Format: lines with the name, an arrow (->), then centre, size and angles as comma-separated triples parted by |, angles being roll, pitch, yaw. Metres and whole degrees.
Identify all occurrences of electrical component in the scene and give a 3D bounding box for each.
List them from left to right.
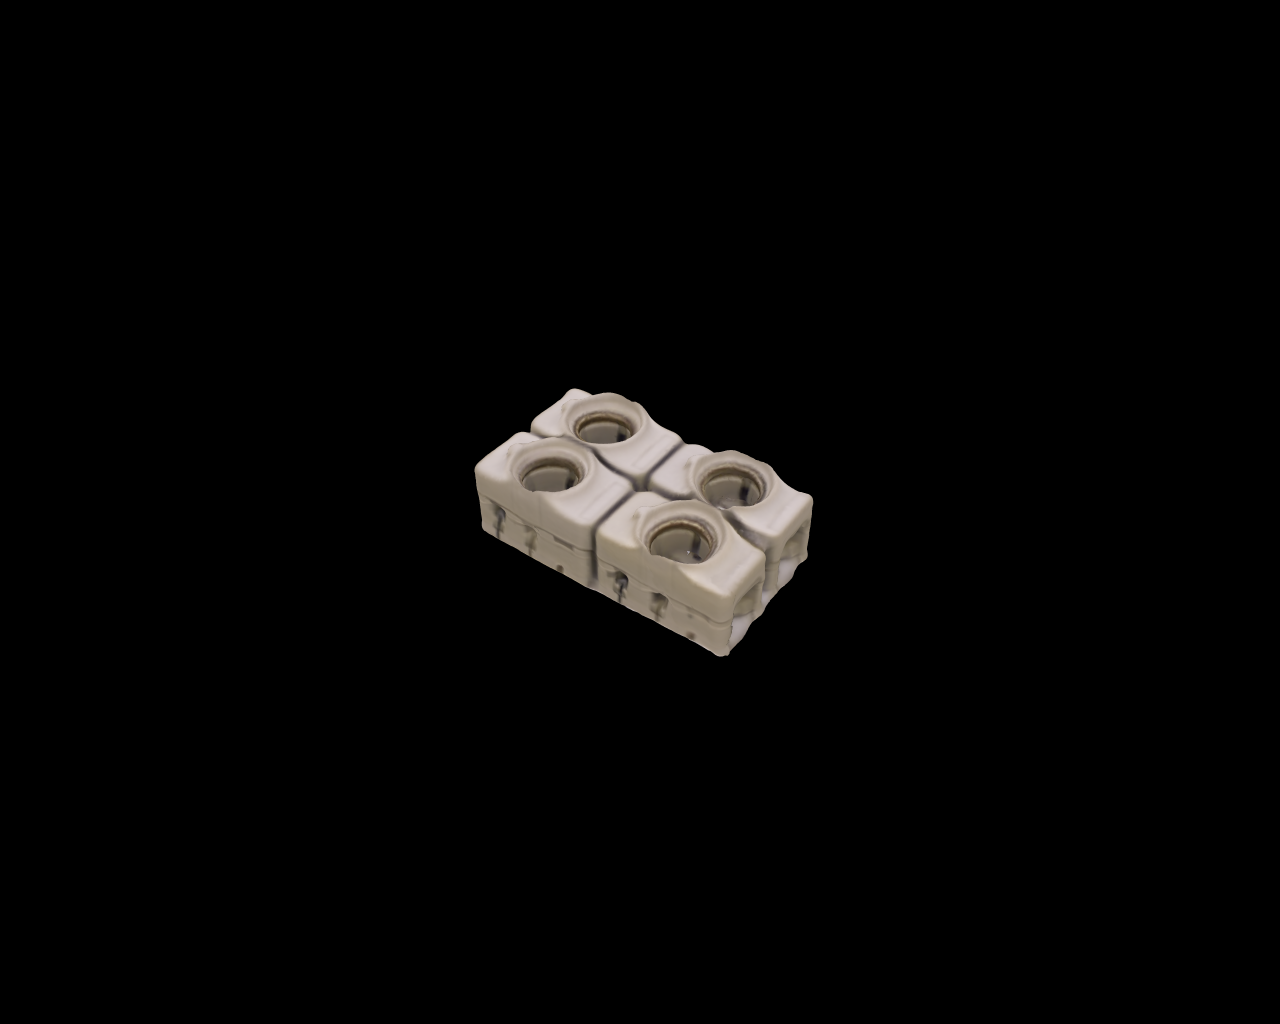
electrical component -> 0.001, -0.003, 0.650 | 0.186, 0.060, 0.106 | 27, 50, 25
